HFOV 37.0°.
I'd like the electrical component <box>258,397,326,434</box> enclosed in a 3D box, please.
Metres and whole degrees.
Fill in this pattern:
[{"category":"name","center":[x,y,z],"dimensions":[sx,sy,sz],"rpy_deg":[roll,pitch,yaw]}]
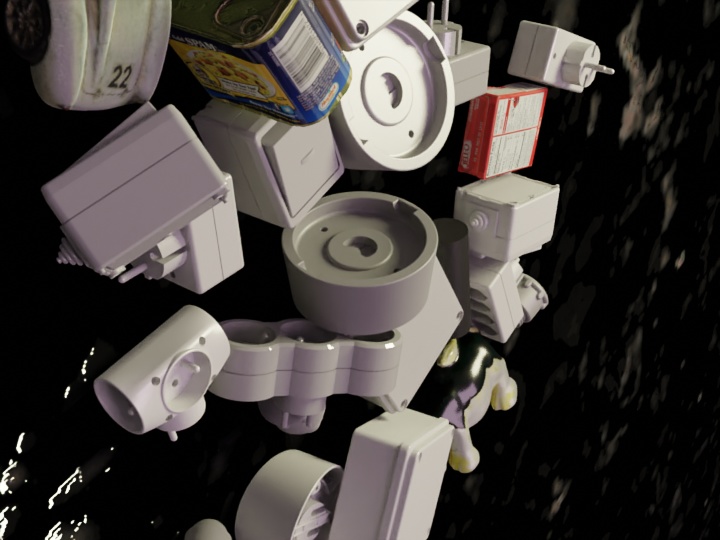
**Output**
[{"category":"electrical component","center":[-0.046,0.103,0.804],"dimensions":[0.048,0.048,0.062],"rpy_deg":[-57,152,-18]}]

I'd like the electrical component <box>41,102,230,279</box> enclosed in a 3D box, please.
[{"category":"electrical component","center":[-0.124,-0.039,0.568],"dimensions":[0.096,0.061,0.062],"rpy_deg":[-35,-178,-8]}]

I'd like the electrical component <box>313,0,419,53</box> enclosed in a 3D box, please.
[{"category":"electrical component","center":[-0.011,-0.199,0.642],"dimensions":[0.109,0.056,0.108],"rpy_deg":[-44,115,-32]}]

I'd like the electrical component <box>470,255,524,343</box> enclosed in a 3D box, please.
[{"category":"electrical component","center":[0.126,0.009,0.995],"dimensions":[0.075,0.047,0.083],"rpy_deg":[-52,143,-25]}]

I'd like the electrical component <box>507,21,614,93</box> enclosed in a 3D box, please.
[{"category":"electrical component","center":[0.186,-0.183,0.947],"dimensions":[0.083,0.076,0.047],"rpy_deg":[-1,109,-55]}]

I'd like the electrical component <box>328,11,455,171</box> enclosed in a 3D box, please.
[{"category":"electrical component","center":[0.006,-0.119,0.730],"dimensions":[0.108,0.060,0.108],"rpy_deg":[1,89,-42]}]

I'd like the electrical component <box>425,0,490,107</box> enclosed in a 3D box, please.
[{"category":"electrical component","center":[0.056,-0.163,0.798],"dimensions":[0.083,0.047,0.075],"rpy_deg":[-29,130,-45]}]

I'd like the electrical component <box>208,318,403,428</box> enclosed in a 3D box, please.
[{"category":"electrical component","center":[-0.040,0.077,0.748],"dimensions":[0.138,0.052,0.073],"rpy_deg":[0,110,-22]}]

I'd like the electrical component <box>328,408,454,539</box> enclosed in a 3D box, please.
[{"category":"electrical component","center":[0.026,0.175,0.870],"dimensions":[0.109,0.056,0.108],"rpy_deg":[-10,115,-69]}]

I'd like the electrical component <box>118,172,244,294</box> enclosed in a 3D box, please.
[{"category":"electrical component","center":[-0.114,-0.019,0.634],"dimensions":[0.077,0.047,0.065],"rpy_deg":[-36,134,-39]}]

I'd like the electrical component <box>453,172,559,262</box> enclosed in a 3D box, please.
[{"category":"electrical component","center":[0.124,-0.044,0.949],"dimensions":[0.096,0.062,0.061],"rpy_deg":[-24,127,-47]}]

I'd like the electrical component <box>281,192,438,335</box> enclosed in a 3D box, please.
[{"category":"electrical component","center":[0.000,0.000,0.759],"dimensions":[0.108,0.108,0.060],"rpy_deg":[-39,143,-37]}]

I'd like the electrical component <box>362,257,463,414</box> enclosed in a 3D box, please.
[{"category":"electrical component","center":[0.022,0.041,0.855],"dimensions":[0.108,0.056,0.108],"rpy_deg":[-56,145,-19]}]

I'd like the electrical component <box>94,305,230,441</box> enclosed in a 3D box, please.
[{"category":"electrical component","center":[-0.120,0.075,0.681],"dimensions":[0.077,0.044,0.079],"rpy_deg":[-43,139,-34]}]

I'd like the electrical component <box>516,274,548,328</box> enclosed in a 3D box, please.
[{"category":"electrical component","center":[0.149,0.036,1.048],"dimensions":[0.062,0.048,0.048],"rpy_deg":[-48,142,-17]}]

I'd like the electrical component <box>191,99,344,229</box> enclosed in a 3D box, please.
[{"category":"electrical component","center":[-0.051,-0.073,0.681],"dimensions":[0.061,0.061,0.096],"rpy_deg":[-50,142,-27]}]

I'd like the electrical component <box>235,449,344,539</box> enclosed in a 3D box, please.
[{"category":"electrical component","center":[-0.048,0.191,0.830],"dimensions":[0.099,0.064,0.099],"rpy_deg":[-31,131,-43]}]
